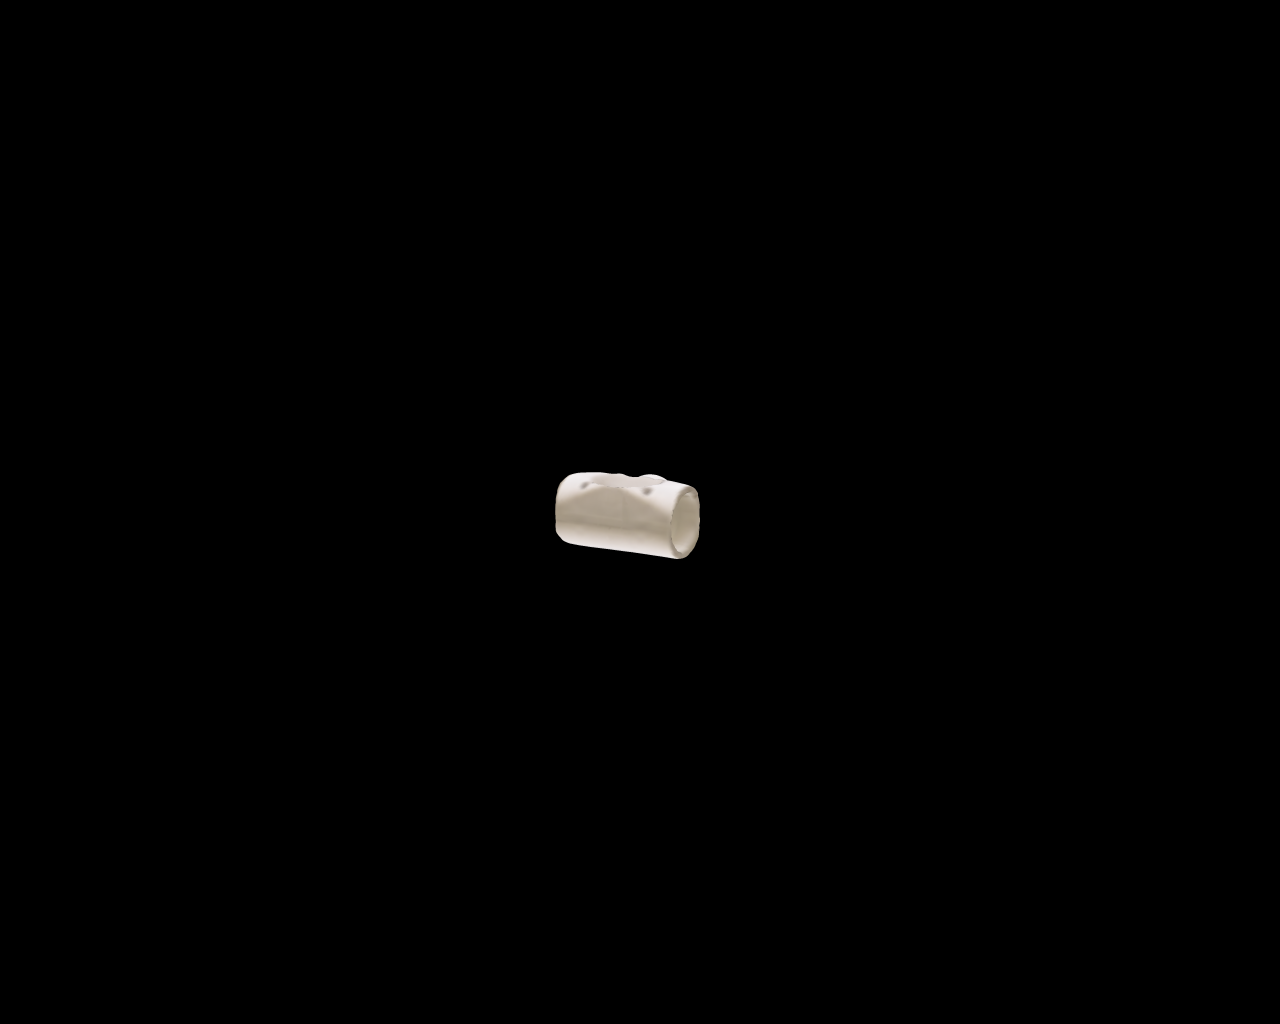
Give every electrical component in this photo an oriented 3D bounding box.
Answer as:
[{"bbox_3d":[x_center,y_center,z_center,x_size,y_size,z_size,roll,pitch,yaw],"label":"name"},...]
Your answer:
[{"bbox_3d":[0.001,-0.003,0.650,0.077,0.044,0.079,7,16,26],"label":"electrical component"}]
